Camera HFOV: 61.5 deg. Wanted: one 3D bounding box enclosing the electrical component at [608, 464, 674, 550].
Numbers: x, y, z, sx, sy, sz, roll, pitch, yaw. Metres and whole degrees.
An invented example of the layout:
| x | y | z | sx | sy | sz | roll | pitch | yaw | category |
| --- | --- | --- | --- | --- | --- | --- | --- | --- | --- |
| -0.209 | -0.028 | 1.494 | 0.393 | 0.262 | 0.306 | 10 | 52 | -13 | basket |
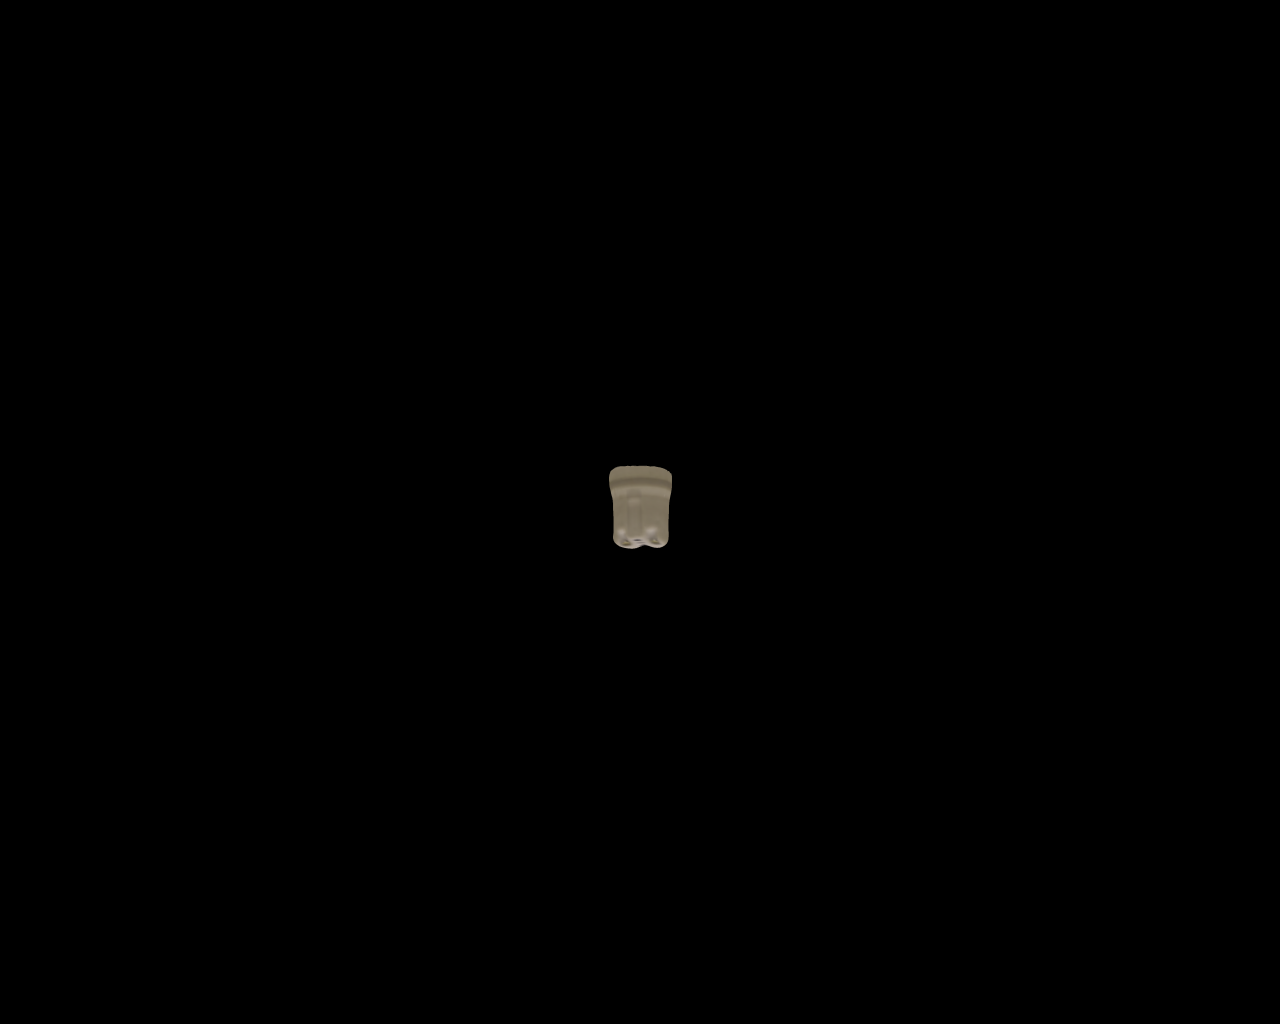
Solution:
| x | y | z | sx | sy | sz | roll | pitch | yaw | category |
| --- | --- | --- | --- | --- | --- | --- | --- | --- | --- |
| 0.001 | -0.003 | 0.650 | 0.040 | 0.046 | 0.040 | 0 | -11 | 0 | electrical component |
